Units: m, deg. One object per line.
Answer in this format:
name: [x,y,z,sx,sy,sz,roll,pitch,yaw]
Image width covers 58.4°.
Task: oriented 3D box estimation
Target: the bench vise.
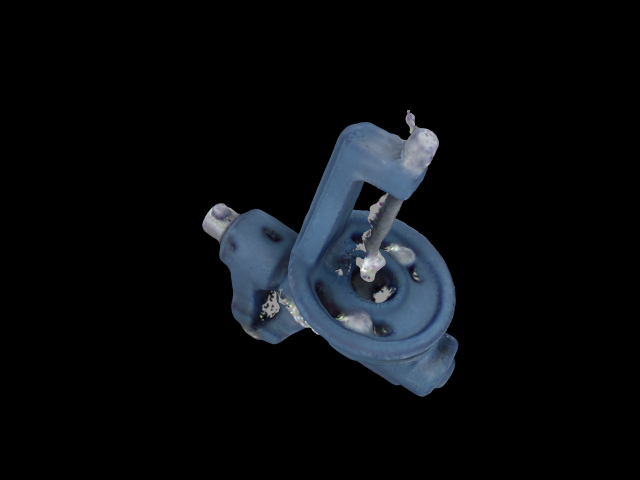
bench vise: [0.001,0.010,0.392,0.207,0.220,0.121,8,45,9]
